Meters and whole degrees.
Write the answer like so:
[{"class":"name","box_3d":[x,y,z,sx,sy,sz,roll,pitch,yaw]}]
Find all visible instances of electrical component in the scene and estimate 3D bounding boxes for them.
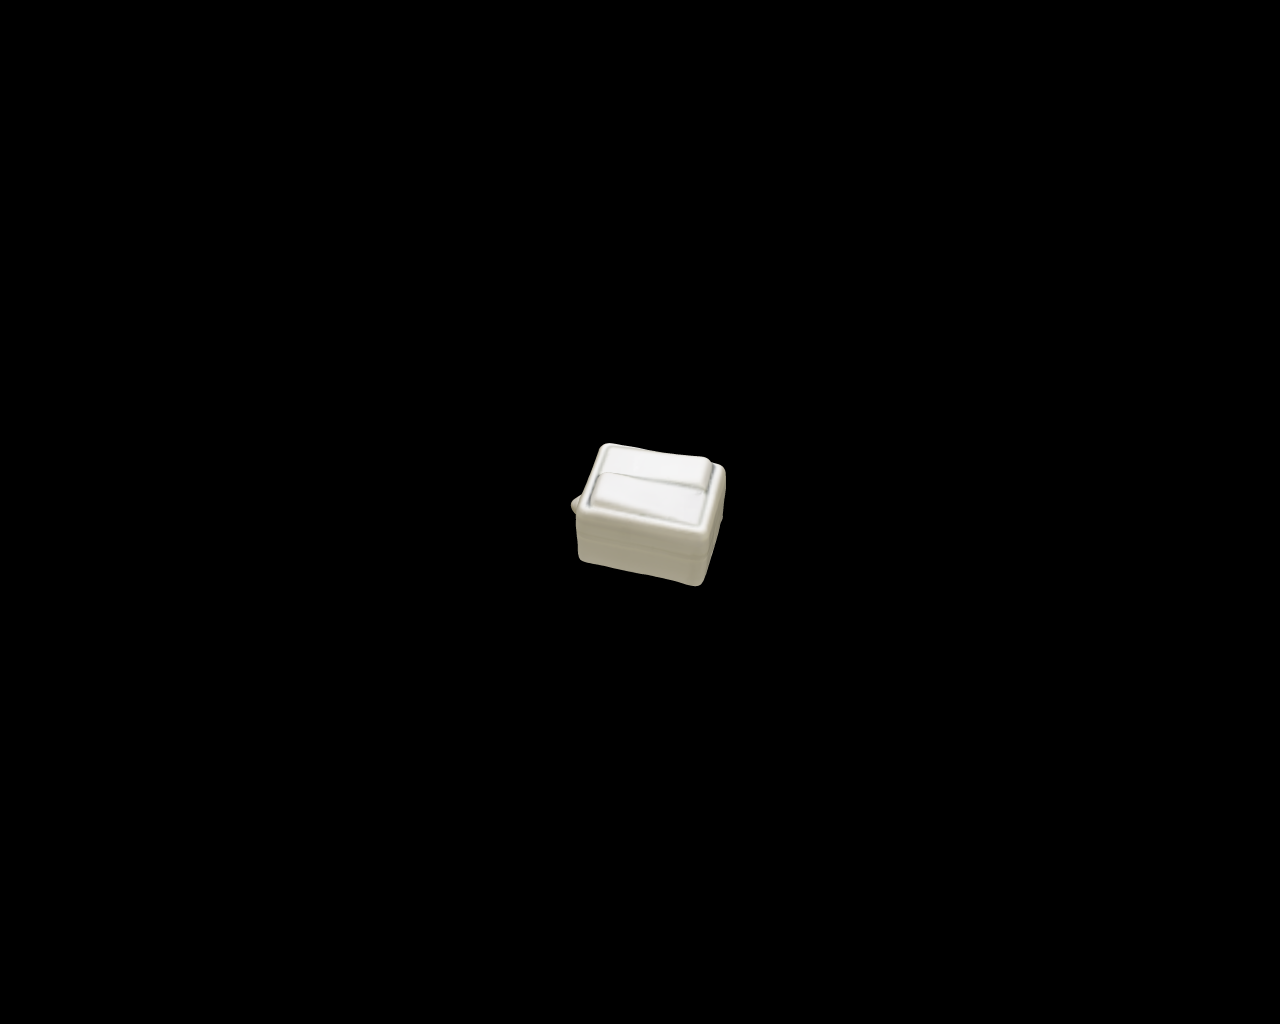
[{"class":"electrical component","box_3d":[0.001,-0.003,0.650,0.096,0.062,0.061,12,-39,10]}]
